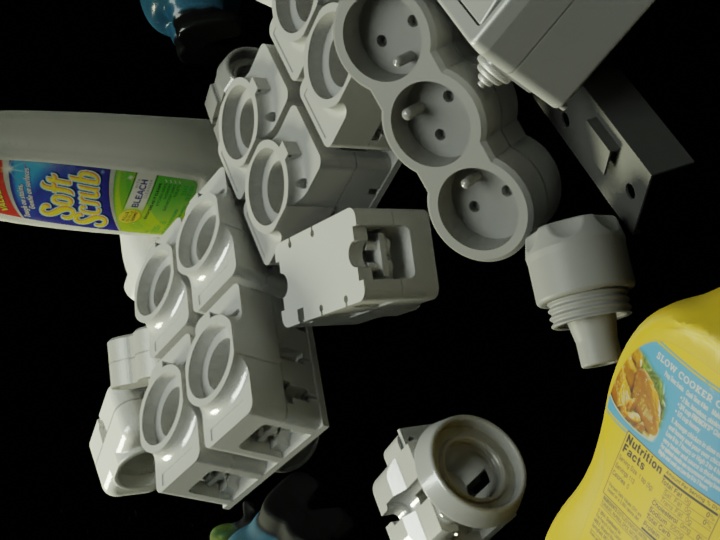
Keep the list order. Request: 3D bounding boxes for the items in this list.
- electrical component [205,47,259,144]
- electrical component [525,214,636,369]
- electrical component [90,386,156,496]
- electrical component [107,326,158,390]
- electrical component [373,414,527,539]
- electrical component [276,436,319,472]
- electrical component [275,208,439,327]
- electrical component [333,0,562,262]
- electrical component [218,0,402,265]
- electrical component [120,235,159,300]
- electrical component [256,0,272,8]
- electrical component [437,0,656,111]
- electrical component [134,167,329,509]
[{"bbox_3d":[-0.076,-0.116,0.725,0.066,0.048,0.055,68,150,29],"label":"electrical component"},{"bbox_3d":[0.096,0.010,0.457,0.043,0.043,0.062,-29,69,54],"label":"electrical component"},{"bbox_3d":[-0.185,0.142,0.893,0.059,0.054,0.095,60,137,38],"label":"electrical component"},{"bbox_3d":[-0.142,0.080,0.814,0.138,0.052,0.073,-19,74,47],"label":"electrical component"},{"bbox_3d":[0.045,0.107,0.527,0.057,0.058,0.078,-57,45,45],"label":"electrical component"},{"bbox_3d":[-0.059,0.101,0.702,0.055,0.045,0.045,23,110,56],"label":"electrical component"},{"bbox_3d":[0.000,0.000,0.596,0.089,0.056,0.050,-22,72,56],"label":"electrical component"},{"bbox_3d":[0.049,-0.078,0.503,0.052,0.074,0.138,-25,98,37],"label":"electrical component"},{"bbox_3d":[-0.020,-0.101,0.621,0.186,0.060,0.105,-59,44,40],"label":"electrical component"},{"bbox_3d":[-0.168,0.002,0.872,0.077,0.044,0.079,60,137,38],"label":"electrical component"},{"bbox_3d":[-0.065,-0.210,0.658,0.057,0.078,0.113,-47,39,-4],"label":"electrical component"},{"bbox_3d":[0.073,-0.116,0.436,0.096,0.061,0.061,-50,31,20],"label":"electrical component"},{"bbox_3d":[-0.088,0.039,0.678,0.105,0.060,0.186,-43,42,34],"label":"electrical component"}]
